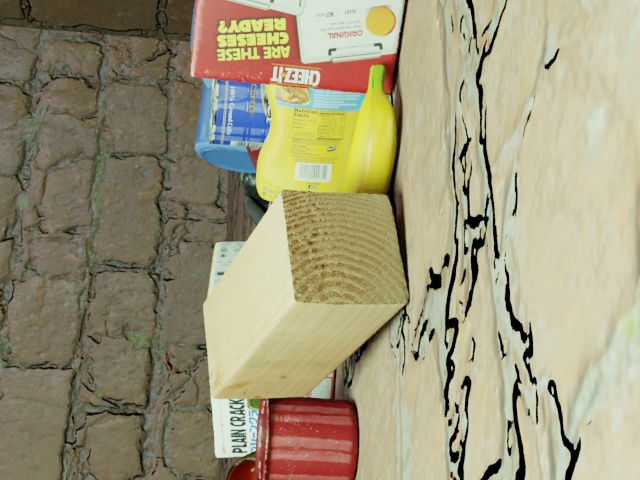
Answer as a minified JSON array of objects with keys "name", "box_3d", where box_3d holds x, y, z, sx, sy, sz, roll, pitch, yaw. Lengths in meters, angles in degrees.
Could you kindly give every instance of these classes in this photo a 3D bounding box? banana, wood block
[{"name":"banana","box_3d":[0.037,-0.040,0.867,0.069,0.037,0.198,-70,-7,-53]},{"name":"wood block","box_3d":[-0.019,0.050,0.841,0.206,0.090,0.091,128,138,-55]}]

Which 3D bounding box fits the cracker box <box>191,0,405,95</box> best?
[{"name":"cracker box","box_3d":[-0.012,-0.231,0.833,0.072,0.164,0.214,-97,14,-64]}]

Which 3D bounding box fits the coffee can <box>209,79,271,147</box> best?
[{"name":"coffee can","box_3d":[-0.035,-0.139,1.037,0.103,0.140,0.103,-177,90,-83]}]

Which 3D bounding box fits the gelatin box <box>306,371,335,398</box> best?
[{"name":"gelatin box","box_3d":[-0.005,0.139,1.094,0.073,0.030,0.089,-145,60,-82]}]

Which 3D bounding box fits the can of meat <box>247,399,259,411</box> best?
[{"name":"can of meat","box_3d":[-0.050,0.129,1.123,0.102,0.057,0.084,95,177,-68]}]

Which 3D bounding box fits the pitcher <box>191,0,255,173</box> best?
[{"name":"pitcher","box_3d":[-0.092,-0.216,1.341,0.145,0.149,0.243,110,170,-77]}]

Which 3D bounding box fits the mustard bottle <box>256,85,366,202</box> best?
[{"name":"mustard bottle","box_3d":[-0.002,-0.126,0.955,0.058,0.096,0.192,-102,17,-64]}]

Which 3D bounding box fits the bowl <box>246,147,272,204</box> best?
[{"name":"bowl","box_3d":[-0.034,-0.076,1.185,0.162,0.055,0.162,63,174,12]}]

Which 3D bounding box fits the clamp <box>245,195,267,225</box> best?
[{"name":"clamp","box_3d":[-0.007,0.001,1.050,0.120,0.039,0.171,-34,60,26]}]

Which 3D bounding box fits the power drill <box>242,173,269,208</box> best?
[{"name":"power drill","box_3d":[-0.073,0.007,1.444,0.184,0.057,0.187,60,-148,-71]}]

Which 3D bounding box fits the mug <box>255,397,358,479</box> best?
[{"name":"mug","box_3d":[-0.014,0.192,0.947,0.093,0.081,0.117,-110,25,-71]}]
